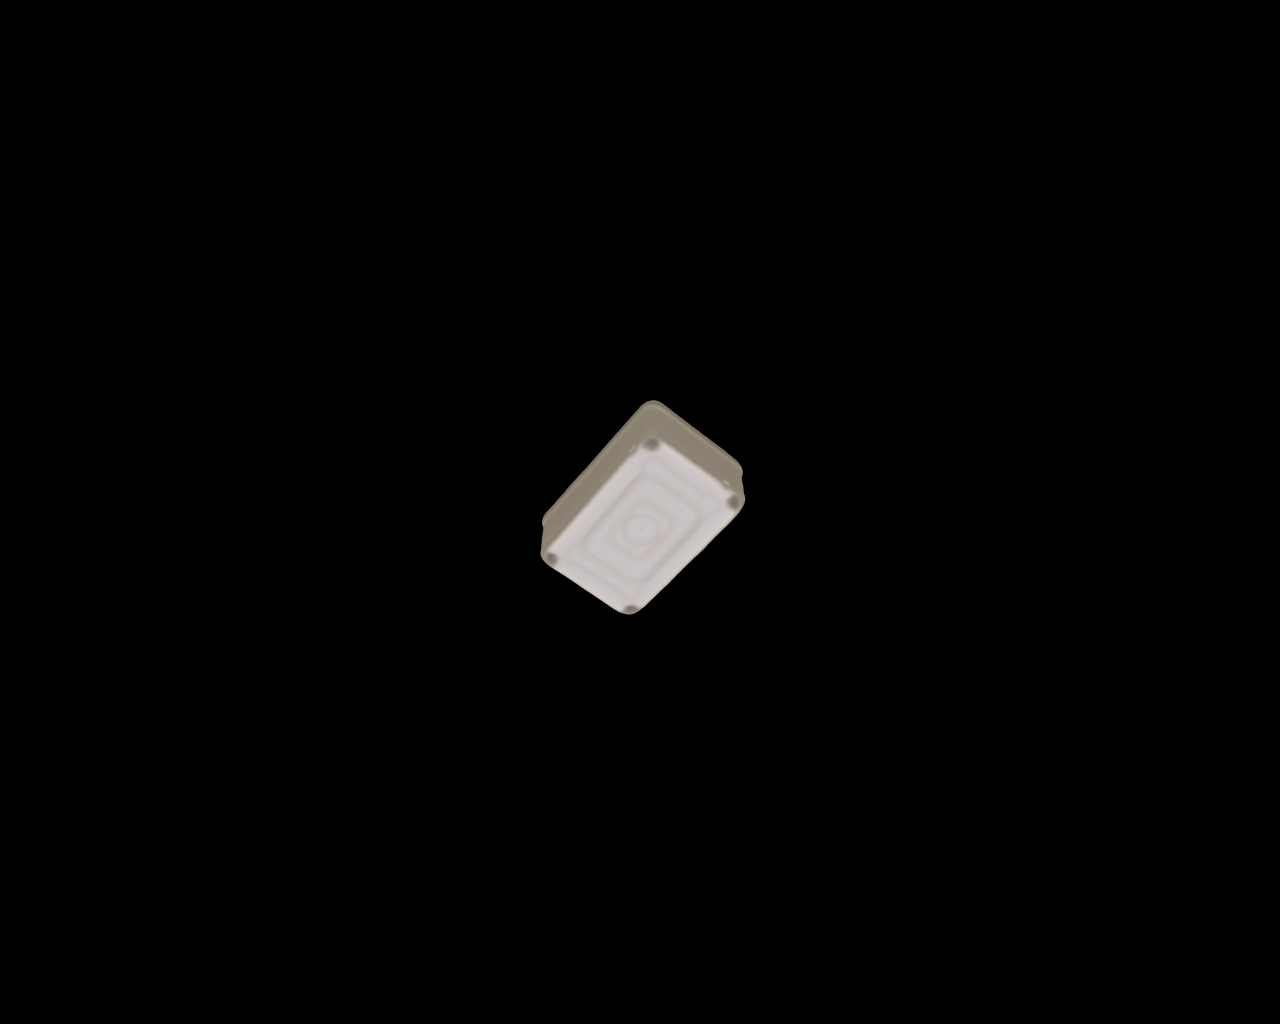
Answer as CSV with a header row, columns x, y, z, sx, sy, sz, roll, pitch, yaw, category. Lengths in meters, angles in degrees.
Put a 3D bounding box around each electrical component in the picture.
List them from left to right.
x,y,z,sx,sy,sz,roll,pitch,yaw,category
0.001,-0.003,0.650,0.078,0.113,0.057,36,24,-18,electrical component
